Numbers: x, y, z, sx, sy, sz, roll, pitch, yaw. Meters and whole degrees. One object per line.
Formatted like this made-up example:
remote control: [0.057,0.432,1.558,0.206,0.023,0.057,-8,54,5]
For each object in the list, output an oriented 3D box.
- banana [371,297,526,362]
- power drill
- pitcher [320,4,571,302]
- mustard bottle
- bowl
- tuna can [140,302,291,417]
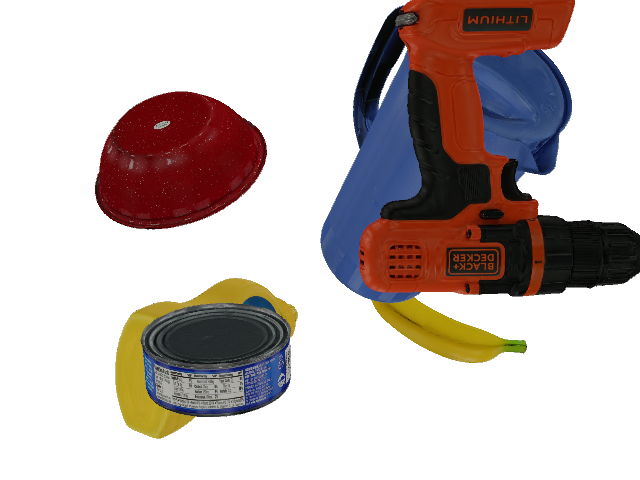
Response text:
banana: [0.102,0.076,1.031,0.069,0.037,0.198,2,19,-44]
power drill: [0.116,-0.057,0.663,0.184,0.188,0.057,-1,8,-8]
pitcher: [0.083,-0.065,0.878,0.145,0.149,0.243,21,-43,-9]
mustard bottle: [-0.078,0.081,0.845,0.058,0.096,0.191,12,17,30]
bowl: [-0.132,-0.083,0.946,0.162,0.055,0.162,-9,42,8]
tuna can: [-0.059,0.068,0.614,0.086,0.034,0.086,-1,19,0]
